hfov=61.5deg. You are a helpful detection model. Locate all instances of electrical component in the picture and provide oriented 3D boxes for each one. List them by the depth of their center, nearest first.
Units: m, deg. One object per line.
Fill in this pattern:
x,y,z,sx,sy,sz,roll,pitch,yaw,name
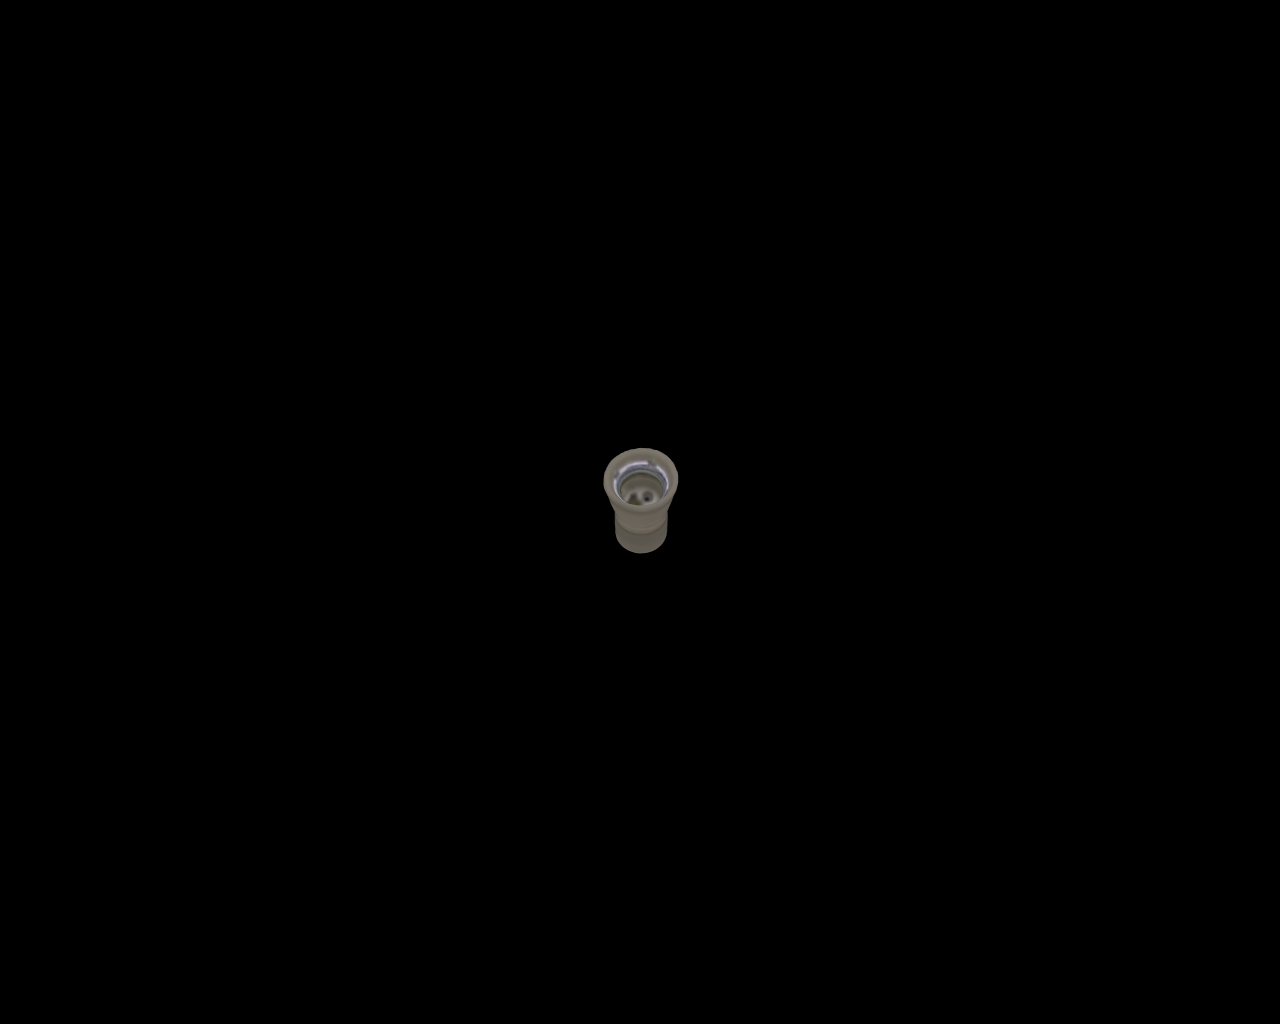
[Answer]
0.001,-0.003,0.650,0.044,0.044,0.065,0,-34,0,electrical component
